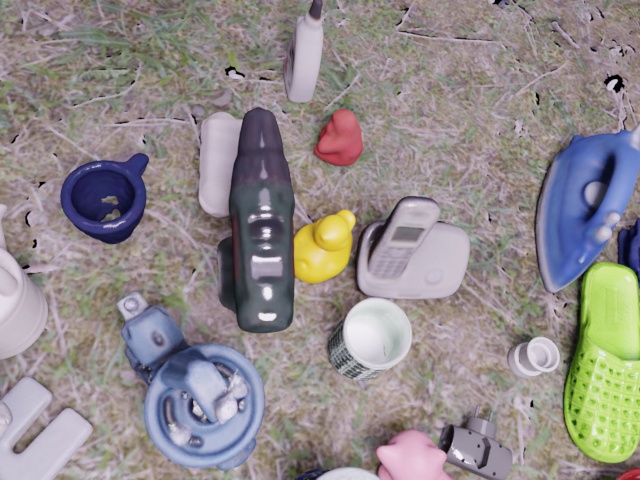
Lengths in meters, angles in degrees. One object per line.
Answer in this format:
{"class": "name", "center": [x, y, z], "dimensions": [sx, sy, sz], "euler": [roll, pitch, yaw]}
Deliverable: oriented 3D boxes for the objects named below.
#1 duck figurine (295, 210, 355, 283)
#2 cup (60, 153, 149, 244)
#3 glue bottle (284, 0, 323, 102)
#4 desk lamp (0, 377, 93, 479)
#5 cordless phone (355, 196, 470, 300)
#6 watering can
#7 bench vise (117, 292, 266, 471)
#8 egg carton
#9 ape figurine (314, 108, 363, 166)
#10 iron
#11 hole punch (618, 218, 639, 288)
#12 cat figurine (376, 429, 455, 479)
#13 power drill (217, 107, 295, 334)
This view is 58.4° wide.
{"class": "duck figurine", "center": [0.007, 0.003, 0.728], "dimensions": [0.077, 0.086, 0.105], "euler": [42, 65, 6]}
{"class": "cup", "center": [-0.244, -0.045, 0.684], "dimensions": [0.091, 0.095, 0.118], "euler": [33, 65, 2]}
{"class": "glue bottle", "center": [-0.019, -0.268, 0.785], "dimensions": [0.037, 0.173, 0.078], "euler": [-6, 69, -15]}
{"class": "desk lamp", "center": [-0.322, 0.209, 0.496], "dimensions": [0.118, 0.213, 0.203], "euler": [35, 65, 3]}
{"class": "cordless phone", "center": [0.128, 0.006, 0.700], "dimensions": [0.148, 0.185, 0.094], "euler": [0, 68, -13]}
{"class": "watering can", "center": [-0.347, 0.045, 0.568], "dimensions": [0.101, 0.194, 0.173], "euler": [-17, 72, -19]}
{"class": "bench vise", "center": [-0.141, 0.139, 0.563], "dimensions": [0.207, 0.219, 0.122], "euler": [34, 65, 2]}
{"class": "egg carton", "center": [-0.104, -0.098, 0.752], "dimensions": [0.107, 0.069, 0.150], "euler": [1, 68, -13]}
{"class": "ape figurine", "center": [0.029, -0.148, 0.792], "dimensions": [0.078, 0.092, 0.076], "euler": [-35, 79, -23]}
{"class": "iron", "center": [0.394, -0.053, 0.810], "dimensions": [0.118, 0.141, 0.258], "euler": [26, 65, -1]}
{"class": "hole punch", "center": [0.500, 0.022, 0.832], "dimensions": [0.101, 0.091, 0.109], "euler": [14, 65, -7]}
{"class": "cat figurine", "center": [0.116, 0.257, 0.631], "dimensions": [0.128, 0.117, 0.067], "euler": [40, 65, 5]}
{"class": "power drill", "center": [-0.073, 0.000, 0.643], "dimensions": [0.076, 0.208, 0.229], "euler": [-2, 68, -13]}
